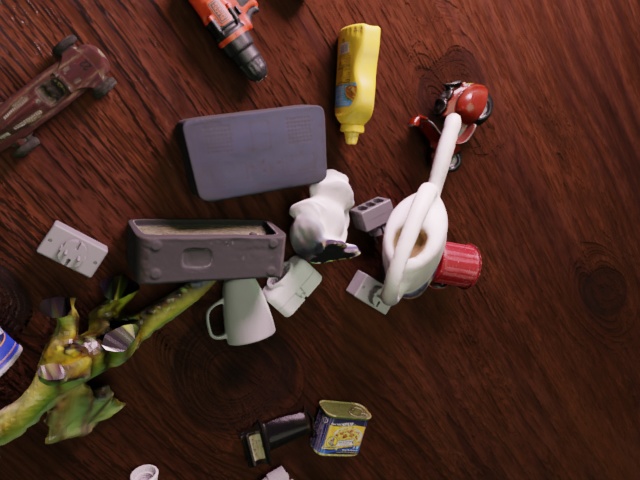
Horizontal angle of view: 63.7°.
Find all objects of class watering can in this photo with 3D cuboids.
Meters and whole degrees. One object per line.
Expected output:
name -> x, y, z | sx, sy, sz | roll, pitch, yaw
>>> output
watering can -> 0.181, -0.035, 0.909 | 0.104, 0.353, 0.220 | 20, -20, 15

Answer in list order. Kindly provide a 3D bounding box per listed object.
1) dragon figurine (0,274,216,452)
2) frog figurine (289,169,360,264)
dragon figurine -> -0.323, 0.189, 0.763 | 0.123, 0.238, 0.414 | 40, 35, 25
frog figurine -> 0.003, -0.045, 0.890 | 0.137, 0.162, 0.121 | 10, -30, -45
